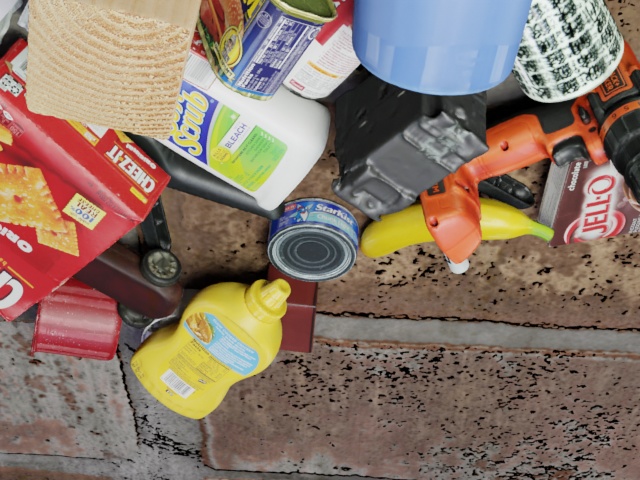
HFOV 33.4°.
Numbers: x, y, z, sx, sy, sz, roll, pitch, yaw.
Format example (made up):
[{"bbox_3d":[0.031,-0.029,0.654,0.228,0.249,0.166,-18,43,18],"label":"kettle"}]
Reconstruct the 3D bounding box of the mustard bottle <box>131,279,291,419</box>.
[{"bbox_3d":[-0.093,0.093,1.015,0.096,0.058,0.192,42,126,-10],"label":"mustard bottle"}]

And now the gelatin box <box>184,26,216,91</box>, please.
[{"bbox_3d":[-0.110,-0.161,0.790,0.089,0.073,0.030,26,134,-21],"label":"gelatin box"}]

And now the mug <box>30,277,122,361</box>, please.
[{"bbox_3d":[-0.243,0.077,1.079,0.081,0.093,0.117,10,170,-13],"label":"mug"}]

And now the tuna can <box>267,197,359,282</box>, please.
[{"bbox_3d":[-0.007,0.001,0.997,0.086,0.033,0.086,3,139,2],"label":"tuna can"}]

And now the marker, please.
[{"bbox_3d":[0.111,-0.012,0.979,0.020,0.020,0.121,-12,136,19],"label":"marker"}]

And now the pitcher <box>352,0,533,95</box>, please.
[{"bbox_3d":[0.073,-0.213,0.628,0.149,0.144,0.243,23,130,21],"label":"pitcher"}]

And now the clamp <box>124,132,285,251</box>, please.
[{"bbox_3d":[-0.156,-0.056,0.944,0.209,0.036,0.165,37,137,-27],"label":"clamp"}]

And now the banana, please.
[{"bbox_3d":[0.100,-0.009,0.934,0.198,0.037,0.069,-4,140,40],"label":"banana"}]

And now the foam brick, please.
[{"bbox_3d":[-0.029,0.067,1.062,0.051,0.053,0.078,5,138,0],"label":"foam brick"}]

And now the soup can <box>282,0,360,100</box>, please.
[{"bbox_3d":[0.012,-0.158,0.784,0.068,0.068,0.102,28,135,-24],"label":"soup can"}]

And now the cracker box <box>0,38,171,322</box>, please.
[{"bbox_3d":[-0.255,-0.040,0.892,0.164,0.072,0.214,44,128,-17],"label":"cracker box"}]

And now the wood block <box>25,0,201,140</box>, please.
[{"bbox_3d":[-0.116,-0.173,0.675,0.090,0.206,0.091,12,139,-8],"label":"wood block"}]

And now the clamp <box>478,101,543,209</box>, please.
[{"bbox_3d":[0.118,-0.080,0.888,0.171,0.039,0.120,7,133,-12],"label":"clamp"}]

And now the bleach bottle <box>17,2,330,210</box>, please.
[{"bbox_3d":[-0.121,-0.119,0.851,0.250,0.068,0.103,26,134,-19],"label":"bleach bottle"}]

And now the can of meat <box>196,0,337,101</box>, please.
[{"bbox_3d":[-0.042,-0.162,0.751,0.057,0.102,0.084,9,136,-35],"label":"can of meat"}]

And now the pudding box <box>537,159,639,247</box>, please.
[{"bbox_3d":[0.237,-0.047,0.895,0.090,0.039,0.113,-10,139,-8],"label":"pudding box"}]

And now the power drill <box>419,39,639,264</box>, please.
[{"bbox_3d":[0.166,-0.055,0.780,0.188,0.184,0.057,-26,128,18],"label":"power drill"}]
